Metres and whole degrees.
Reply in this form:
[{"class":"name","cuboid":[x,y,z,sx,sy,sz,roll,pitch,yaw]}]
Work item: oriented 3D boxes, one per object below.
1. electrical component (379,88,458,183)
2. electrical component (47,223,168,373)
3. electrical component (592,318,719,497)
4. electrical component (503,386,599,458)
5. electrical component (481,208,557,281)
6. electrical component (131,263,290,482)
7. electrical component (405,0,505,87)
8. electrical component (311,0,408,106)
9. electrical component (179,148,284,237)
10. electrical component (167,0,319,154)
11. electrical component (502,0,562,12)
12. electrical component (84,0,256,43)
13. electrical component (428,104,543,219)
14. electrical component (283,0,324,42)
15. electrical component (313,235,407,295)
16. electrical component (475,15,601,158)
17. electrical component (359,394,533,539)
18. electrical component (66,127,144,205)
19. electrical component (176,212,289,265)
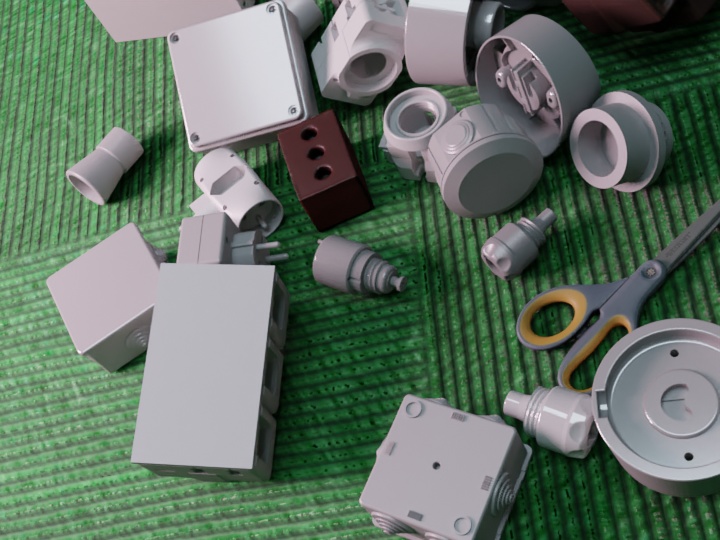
[{"class":"electrical component","cuboid":[0.052,-0.109,0.864,0.078,0.057,0.058,9,65,25]},{"class":"electrical component","cuboid":[-0.196,0.024,0.882,0.100,0.048,0.099,-34,55,-1]},{"class":"electrical component","cuboid":[0.206,0.092,0.687,0.108,0.060,0.108,-9,59,15]},{"class":"electrical component","cuboid":[0.128,0.098,0.723,0.062,0.043,0.043,16,68,29]},{"class":"electrical component","cuboid":[0.121,-0.022,0.801,0.061,0.035,0.035,-41,56,-8]},{"class":"electrical component","cuboid":[-0.107,0.076,0.796,0.089,0.061,0.150,1,70,9]},{"class":"electrical component","cuboid":[0.084,-0.201,0.879,0.060,0.108,0.108,13,66,20]},{"class":"electrical component","cuboid":[0.003,-0.186,0.905,0.089,0.050,0.055,-52,42,43]},{"class":"electrical component","cuboid":[-0.116,-0.052,0.901,0.079,0.043,0.077,-39,56,-4]},{"class":"electrical component","cuboid":[-0.100,-0.163,0.929,0.109,0.056,0.108,-13,85,13]},{"class":"electrical component","cuboid":[0.136,-0.263,0.924,0.095,0.053,0.059,16,68,27]},{"class":"electrical component","cuboid":[-0.183,-0.278,1.029,0.150,0.089,0.061,-2,61,19]},{"class":"electrical component","cuboid":[0.094,-0.082,0.820,0.080,0.080,0.051,-26,50,4]},{"class":"electrical component","cuboid":[-0.076,-0.214,0.980,0.043,0.043,0.081,35,78,33]},{"class":"electrical component","cuboid":[0.000,0.000,0.829,0.078,0.040,0.040,18,69,28]},{"class":"electrical component","cuboid":[0.135,-0.144,0.832,0.064,0.099,0.099,-41,56,-13]},{"class":"electrical component","cuboid":[0.057,0.139,0.722,0.100,0.048,0.099,15,67,27]},{"class":"electrical component","cuboid":[-0.227,-0.096,0.970,0.044,0.044,0.065,25,67,30]},{"class":"electrical component","cuboid":[-0.096,-0.011,0.855,0.077,0.065,0.047,-8,59,16]}]
